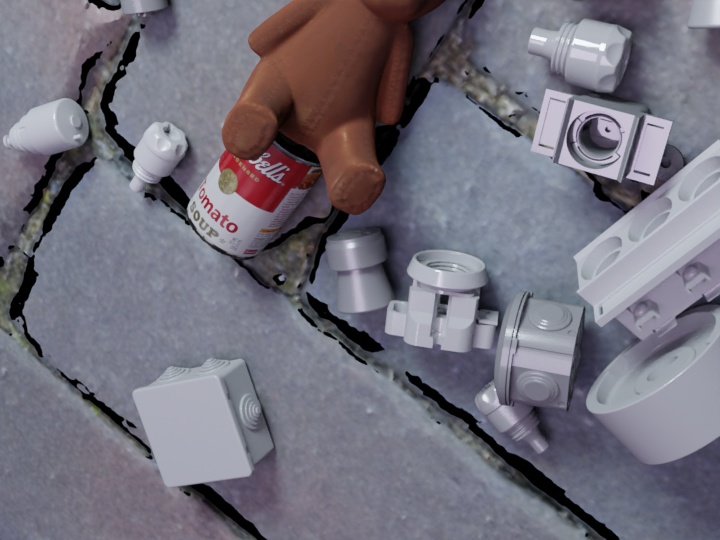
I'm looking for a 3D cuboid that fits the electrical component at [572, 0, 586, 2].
[{"bbox_3d":[0.110,-0.228,0.660,0.074,0.052,0.138,-8,122,55],"label":"electrical component"}]

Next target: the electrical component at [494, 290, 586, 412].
[{"bbox_3d":[0.124,0.057,0.738,0.051,0.080,0.080,9,110,16],"label":"electrical component"}]

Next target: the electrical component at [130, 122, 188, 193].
[{"bbox_3d":[-0.162,-0.085,0.846,0.035,0.035,0.061,44,121,6],"label":"electrical component"}]

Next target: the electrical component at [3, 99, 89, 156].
[{"bbox_3d":[-0.258,-0.113,0.876,0.078,0.040,0.040,-11,101,27],"label":"electrical component"}]

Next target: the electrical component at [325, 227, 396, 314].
[{"bbox_3d":[0.000,0.000,0.794,0.045,0.045,0.055,-5,104,25],"label":"electrical component"}]

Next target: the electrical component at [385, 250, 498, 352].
[{"bbox_3d":[0.060,0.020,0.765,0.078,0.058,0.057,8,109,6],"label":"electrical component"}]

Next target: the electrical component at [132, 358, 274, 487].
[{"bbox_3d":[-0.127,0.125,0.888,0.100,0.048,0.099,-13,100,27],"label":"electrical component"}]

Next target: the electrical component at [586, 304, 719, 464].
[{"bbox_3d":[0.208,0.079,0.694,0.108,0.108,0.060,-37,96,29],"label":"electrical component"}]

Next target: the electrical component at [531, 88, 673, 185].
[{"bbox_3d":[0.156,-0.087,0.687,0.081,0.064,0.042,19,112,17],"label":"electrical component"}]

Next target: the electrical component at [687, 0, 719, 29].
[{"bbox_3d":[0.220,-0.178,0.643,0.044,0.044,0.065,4,103,23],"label":"electrical component"}]

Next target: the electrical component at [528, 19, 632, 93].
[{"bbox_3d":[0.140,-0.140,0.689,0.062,0.043,0.043,19,113,19],"label":"electrical component"}]

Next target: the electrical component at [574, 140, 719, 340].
[{"bbox_3d":[0.204,-0.015,0.686,0.063,0.078,0.121,38,120,-16],"label":"electrical component"}]

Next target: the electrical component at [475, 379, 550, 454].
[{"bbox_3d":[0.114,0.107,0.783,0.035,0.035,0.061,-41,89,28],"label":"electrical component"}]

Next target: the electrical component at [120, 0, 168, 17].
[{"bbox_3d":[-0.165,-0.222,0.801,0.044,0.044,0.065,1,111,24],"label":"electrical component"}]
